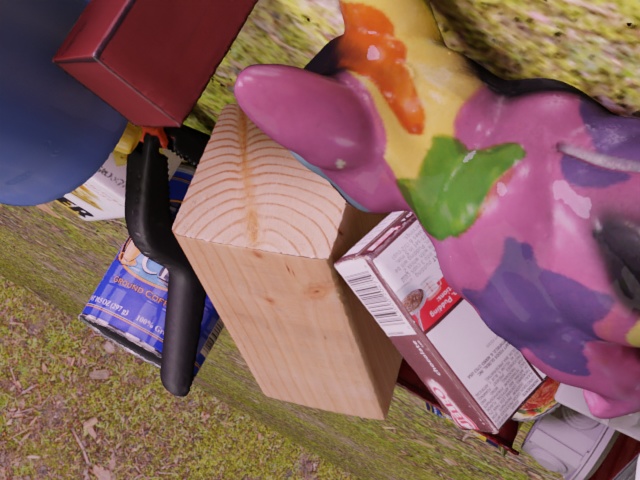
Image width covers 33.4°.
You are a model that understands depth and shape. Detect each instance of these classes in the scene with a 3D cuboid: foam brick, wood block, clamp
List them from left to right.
[{"bbox_3d":[-0.074,-0.097,0.485,0.051,0.078,0.053,37,165,-31],"label":"foam brick"},{"bbox_3d":[-0.071,-0.008,0.743,0.036,0.164,0.210,28,145,42],"label":"clamp"},{"bbox_3d":[-0.006,0.021,0.644,0.090,0.090,0.206,9,151,18],"label":"wood block"}]

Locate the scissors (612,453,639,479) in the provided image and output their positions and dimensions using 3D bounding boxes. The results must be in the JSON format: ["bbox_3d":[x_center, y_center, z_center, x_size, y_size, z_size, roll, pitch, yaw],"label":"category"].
[{"bbox_3d":[0.189,0.099,0.591,0.096,0.016,0.202,17,143,-20],"label":"scissors"}]

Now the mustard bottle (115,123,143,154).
[{"bbox_3d":[-0.194,-0.106,0.641,0.191,0.096,0.058,29,165,-1],"label":"mustard bottle"}]

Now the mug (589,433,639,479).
[{"bbox_3d":[0.253,0.187,0.821,0.117,0.081,0.093,34,165,-18],"label":"mug"}]

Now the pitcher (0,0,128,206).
[{"bbox_3d":[-0.209,-0.094,0.481,0.145,0.149,0.242,13,177,27],"label":"pitcher"}]

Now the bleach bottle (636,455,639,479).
[{"bbox_3d":[0.298,0.142,0.543,0.251,0.068,0.102,9,149,3],"label":"bleach bottle"}]

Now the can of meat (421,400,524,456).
[{"bbox_3d":[0.135,0.135,0.917,0.084,0.057,0.102,26,165,18],"label":"can of meat"}]

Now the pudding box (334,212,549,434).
[{"bbox_3d":[0.077,0.026,0.533,0.113,0.090,0.039,53,158,-11],"label":"pudding box"}]

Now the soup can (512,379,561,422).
[{"bbox_3d":[0.114,0.067,0.703,0.102,0.068,0.069,38,163,-30],"label":"soup can"}]

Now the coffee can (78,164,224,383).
[{"bbox_3d":[-0.109,0.026,0.837,0.103,0.140,0.103,27,165,7],"label":"coffee can"}]

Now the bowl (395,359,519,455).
[{"bbox_3d":[0.091,0.098,0.806,0.162,0.055,0.162,30,176,2],"label":"bowl"}]
